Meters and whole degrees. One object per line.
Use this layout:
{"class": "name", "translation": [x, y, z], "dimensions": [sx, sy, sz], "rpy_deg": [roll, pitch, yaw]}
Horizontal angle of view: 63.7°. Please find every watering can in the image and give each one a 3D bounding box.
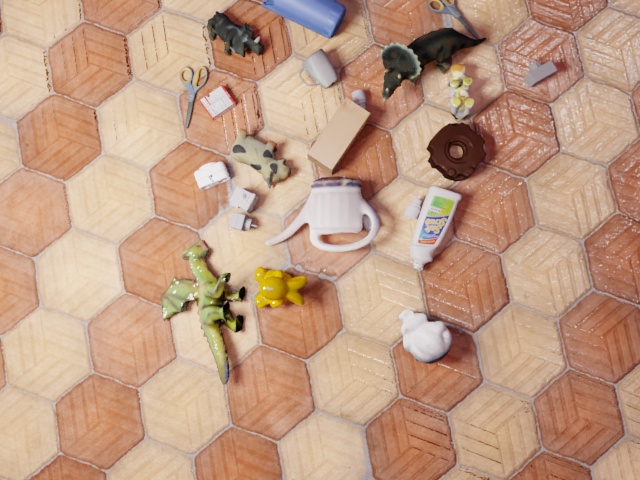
{"class": "watering can", "translation": [0.005, -0.077, 1.536], "dimensions": [0.347, 0.103, 0.225], "rpy_deg": [0, 84, 9]}

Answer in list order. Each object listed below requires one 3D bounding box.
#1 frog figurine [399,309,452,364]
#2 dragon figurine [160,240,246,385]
{"class": "frog figurine", "translation": [0.302, 0.271, 1.495], "dimensions": [0.136, 0.124, 0.158], "rpy_deg": [-27, 98, 18]}
{"class": "dragon figurine", "translation": [-0.358, 0.204, 1.525], "dimensions": [0.243, 0.121, 0.413], "rpy_deg": [4, 83, 18]}
